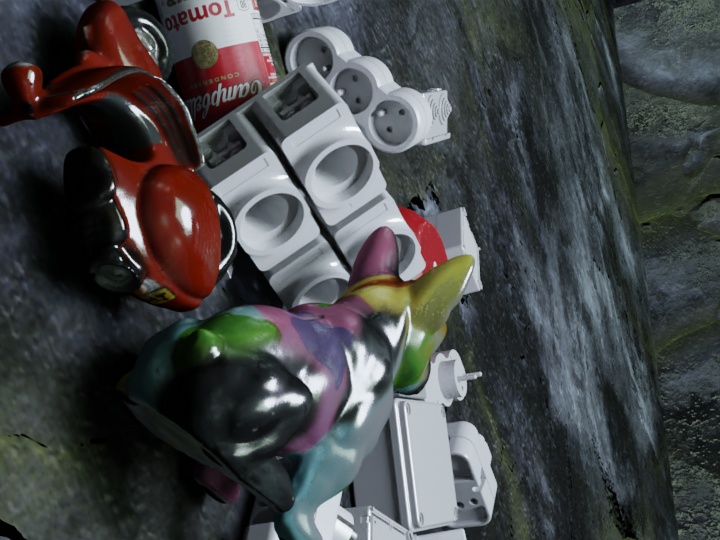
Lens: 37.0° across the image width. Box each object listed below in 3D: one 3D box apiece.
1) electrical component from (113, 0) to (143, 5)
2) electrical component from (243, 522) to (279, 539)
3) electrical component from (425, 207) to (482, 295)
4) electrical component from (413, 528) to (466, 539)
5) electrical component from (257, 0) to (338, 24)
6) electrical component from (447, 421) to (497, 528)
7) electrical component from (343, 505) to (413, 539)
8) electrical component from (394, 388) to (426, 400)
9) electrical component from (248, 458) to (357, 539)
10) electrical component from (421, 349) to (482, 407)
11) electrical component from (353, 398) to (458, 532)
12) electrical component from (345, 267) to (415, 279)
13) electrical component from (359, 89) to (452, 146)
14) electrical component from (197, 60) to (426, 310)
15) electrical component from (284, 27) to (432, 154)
[{"bbox_3d":[-0.132,-0.266,0.654,0.060,0.105,0.186,2,77,-68],"label":"electrical component"},{"bbox_3d":[-0.052,0.208,0.685,0.057,0.058,0.078,-80,151,-48],"label":"electrical component"},{"bbox_3d":[0.093,-0.020,1.164,0.096,0.061,0.061,-84,153,-55],"label":"electrical component"},{"bbox_3d":[0.073,0.290,0.897,0.108,0.056,0.108,79,2,-47],"label":"electrical component"},{"bbox_3d":[-0.080,-0.237,0.769,0.186,0.105,0.060,15,66,-66],"label":"electrical component"},{"bbox_3d":[0.099,0.200,1.069,0.059,0.054,0.095,-65,139,-56],"label":"electrical component"},{"bbox_3d":[0.000,0.220,0.802,0.096,0.061,0.061,47,38,-53],"label":"electrical component"},{"bbox_3d":[0.022,0.077,0.947,0.066,0.047,0.076,22,60,-65],"label":"electrical component"},{"bbox_3d":[-0.031,0.172,0.736,0.077,0.047,0.065,40,38,-25],"label":"electrical component"},{"bbox_3d":[0.081,0.107,1.043,0.138,0.074,0.052,-5,84,-68],"label":"electrical component"},{"bbox_3d":[0.036,0.169,0.925,0.109,0.056,0.108,21,60,-65],"label":"electrical component"},{"bbox_3d":[0.000,0.000,0.912,0.108,0.060,0.108,-11,90,-69],"label":"electrical component"},{"bbox_3d":[0.033,-0.146,1.018,0.100,0.100,0.048,-30,121,-67],"label":"electrical component"},{"bbox_3d":[-0.032,-0.037,0.749,0.060,0.105,0.186,53,-4,40],"label":"electrical component"},{"bbox_3d":[0.004,-0.160,0.940,0.138,0.052,0.074,39,24,5],"label":"electrical component"}]
